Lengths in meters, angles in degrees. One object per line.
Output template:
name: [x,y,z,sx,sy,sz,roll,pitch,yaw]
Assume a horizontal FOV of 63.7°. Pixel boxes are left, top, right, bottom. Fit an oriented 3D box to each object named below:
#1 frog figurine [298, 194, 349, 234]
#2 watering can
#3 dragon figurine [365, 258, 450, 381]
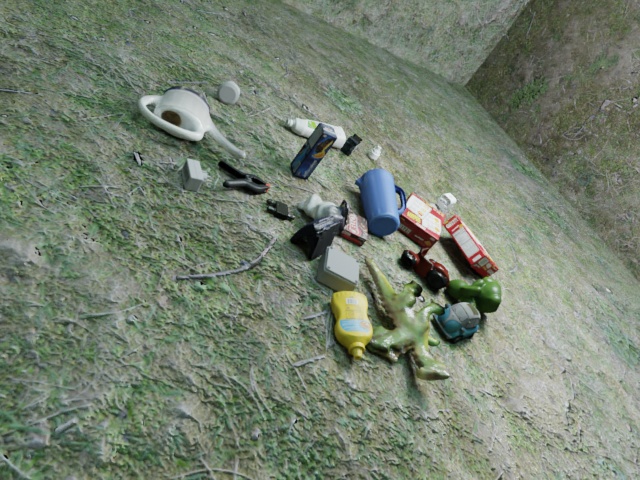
frog figurine: [0.005,-0.081,1.607,0.159,0.122,0.138,4,4,12]
watering can: [-0.386,-0.366,1.594,0.346,0.102,0.230,22,34,-19]
dragon figurine: [0.199,0.219,1.401,0.245,0.119,0.415,-21,53,-43]
